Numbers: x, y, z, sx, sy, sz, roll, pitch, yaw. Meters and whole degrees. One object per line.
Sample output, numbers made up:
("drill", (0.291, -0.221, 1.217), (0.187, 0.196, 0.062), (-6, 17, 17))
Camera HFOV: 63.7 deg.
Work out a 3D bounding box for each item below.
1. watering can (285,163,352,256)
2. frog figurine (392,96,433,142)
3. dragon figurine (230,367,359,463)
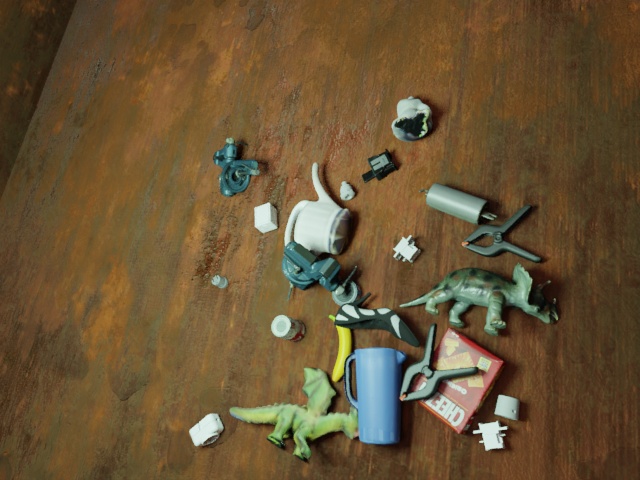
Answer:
("watering can", (0.005, -0.084, 1.675), (0.225, 0.103, 0.351), (12, 78, 29))
("frog figurine", (0.295, -0.394, 1.678), (0.136, 0.121, 0.163), (-39, 22, 18))
("dragon figurine", (-0.058, 0.487, 1.499), (0.413, 0.119, 0.247), (20, 63, 29))
